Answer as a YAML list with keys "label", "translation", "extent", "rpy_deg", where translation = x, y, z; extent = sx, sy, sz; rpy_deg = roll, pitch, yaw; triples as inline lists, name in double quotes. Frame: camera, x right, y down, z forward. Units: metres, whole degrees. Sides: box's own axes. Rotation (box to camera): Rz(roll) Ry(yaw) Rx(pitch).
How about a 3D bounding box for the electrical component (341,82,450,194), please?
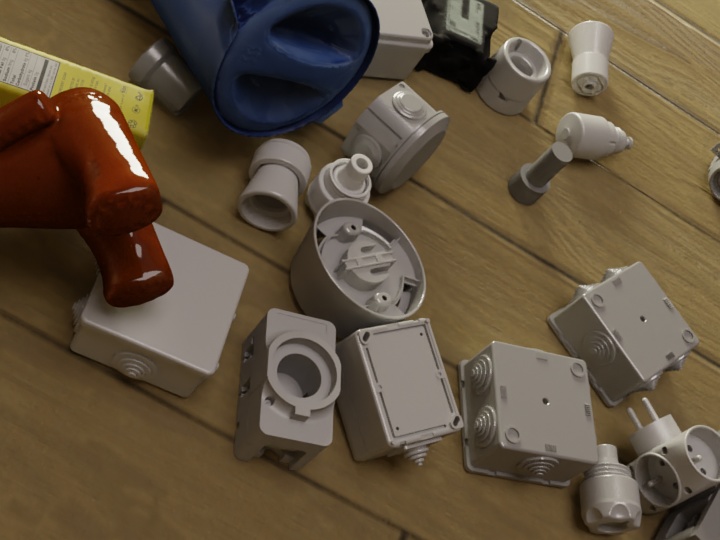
- label: "electrical component"
  translation: [0.028, -0.103, 0.844]
  extent: [0.051, 0.080, 0.080]
  rpy_deg: [44, 50, 8]

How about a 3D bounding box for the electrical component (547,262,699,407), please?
- label: "electrical component"
  translation: [0.216, 0.050, 0.873]
  extent: [0.100, 0.048, 0.099]
  rpy_deg: [-25, 76, -38]

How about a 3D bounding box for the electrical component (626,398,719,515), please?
- label: "electrical component"
  translation: [0.228, 0.135, 0.809]
  extent: [0.044, 0.077, 0.079]
  rpy_deg: [-15, 69, -35]

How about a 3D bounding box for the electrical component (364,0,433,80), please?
- label: "electrical component"
  translation: [-0.006, -0.222, 0.912]
  extent: [0.109, 0.056, 0.108]
  rpy_deg: [-1, 62, -30]

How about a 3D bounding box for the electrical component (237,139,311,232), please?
- label: "electrical component"
  translation: [-0.062, -0.063, 0.790]
  extent: [0.045, 0.045, 0.055]
  rpy_deg: [25, 52, -14]

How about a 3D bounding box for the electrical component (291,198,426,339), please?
- label: "electrical component"
  translation: [0.000, 0.000, 0.773]
  extent: [0.099, 0.064, 0.099]
  rpy_deg: [14, 56, -21]

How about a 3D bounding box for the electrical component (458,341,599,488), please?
- label: "electrical component"
  translation: [0.124, 0.105, 0.787]
  extent: [0.100, 0.048, 0.099]
  rpy_deg: [13, 56, -22]

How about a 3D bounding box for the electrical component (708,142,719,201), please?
- label: "electrical component"
  translation: [0.369, -0.095, 1.051]
  extent: [0.066, 0.048, 0.055]
  rpy_deg: [44, 43, 1]

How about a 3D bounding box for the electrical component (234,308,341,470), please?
- label: "electrical component"
  translation: [-0.047, 0.077, 0.705]
  extent: [0.050, 0.055, 0.089]
  rpy_deg: [15, 55, -21]

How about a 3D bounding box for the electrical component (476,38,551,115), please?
- label: "electrical component"
  translation: [0.139, -0.176, 0.970]
  extent: [0.055, 0.047, 0.055]
  rpy_deg: [14, 56, -21]

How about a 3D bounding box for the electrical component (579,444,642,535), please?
- label: "electrical component"
  translation: [0.183, 0.160, 0.791]
  extent: [0.043, 0.043, 0.062]
  rpy_deg: [17, 54, -20]

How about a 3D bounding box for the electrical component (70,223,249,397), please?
- label: "electrical component"
  translation: [-0.130, 0.025, 0.695]
  extent: [0.100, 0.048, 0.099]
  rpy_deg: [25, 52, -14]

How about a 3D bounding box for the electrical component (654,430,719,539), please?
- label: "electrical component"
  translation: [0.294, 0.191, 0.821]
  extent: [0.089, 0.061, 0.150]
  rpy_deg: [45, 50, 2]

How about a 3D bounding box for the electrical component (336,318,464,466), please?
- label: "electrical component"
  translation: [0.022, 0.089, 0.737]
  extent: [0.062, 0.061, 0.096]
  rpy_deg: [-8, 74, -33]

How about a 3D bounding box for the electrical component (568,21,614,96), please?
- label: "electrical component"
  translation: [0.223, -0.201, 1.038]
  extent: [0.044, 0.044, 0.065]
  rpy_deg: [19, 59, -18]

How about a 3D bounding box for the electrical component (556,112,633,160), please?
- label: "electrical component"
  translation: [0.216, -0.120, 0.984]
  extent: [0.078, 0.040, 0.040]
  rpy_deg: [4, 60, -27]

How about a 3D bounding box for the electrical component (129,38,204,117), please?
- label: "electrical component"
  translation: [-0.141, -0.142, 0.798]
  extent: [0.046, 0.040, 0.040]
  rpy_deg: [44, 50, -5]

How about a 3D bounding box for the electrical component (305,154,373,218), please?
- label: "electrical component"
  translation: [-0.012, -0.063, 0.806]
  extent: [0.043, 0.062, 0.043]
  rpy_deg: [14, 56, -21]
